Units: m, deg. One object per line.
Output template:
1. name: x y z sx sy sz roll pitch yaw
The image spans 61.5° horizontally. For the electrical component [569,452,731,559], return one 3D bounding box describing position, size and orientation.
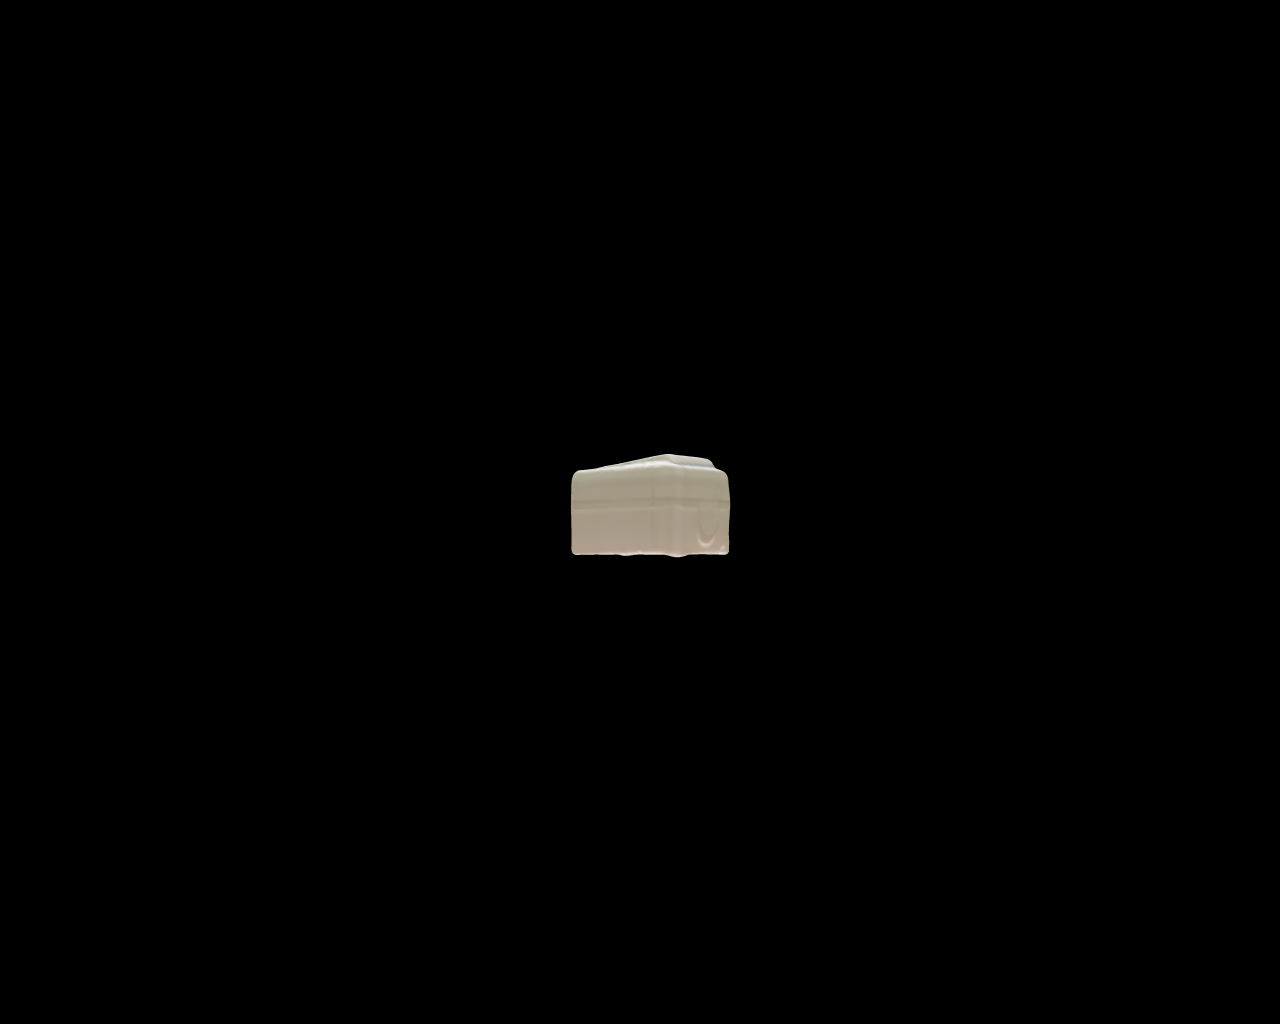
1. electrical component: 0.001 -0.003 0.650 0.096 0.061 0.062 -1 -2 34
